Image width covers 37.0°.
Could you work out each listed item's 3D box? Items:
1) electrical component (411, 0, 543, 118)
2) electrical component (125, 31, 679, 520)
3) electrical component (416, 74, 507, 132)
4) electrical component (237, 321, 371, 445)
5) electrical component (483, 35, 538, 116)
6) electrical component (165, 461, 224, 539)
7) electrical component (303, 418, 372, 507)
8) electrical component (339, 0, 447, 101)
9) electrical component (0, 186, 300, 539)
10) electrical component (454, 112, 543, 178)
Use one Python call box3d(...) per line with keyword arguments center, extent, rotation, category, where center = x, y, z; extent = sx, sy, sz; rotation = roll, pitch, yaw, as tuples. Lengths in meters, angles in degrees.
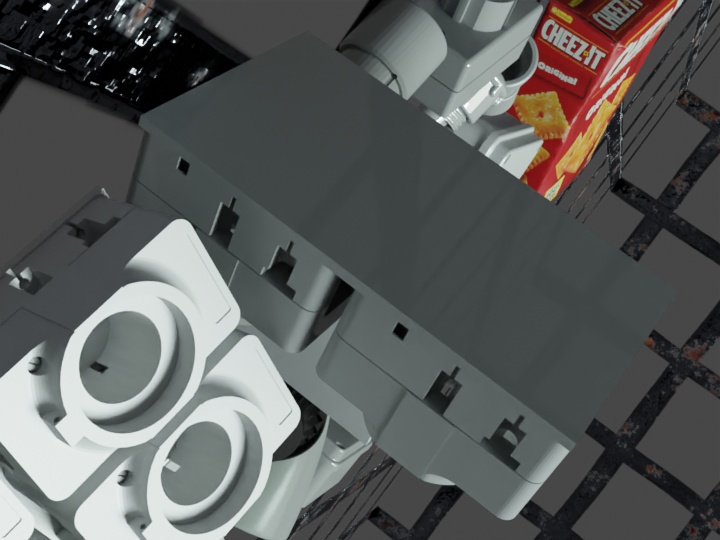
box3d(center=(0.058, -0.134, 0.550), extent=(0.083, 0.047, 0.075), rotation=(-42, 164, -41), category="electrical component")
box3d(center=(0.013, -0.003, 0.416), extent=(0.105, 0.186, 0.060), rotation=(-40, 163, -47), category="electrical component")
box3d(center=(0.052, -0.101, 0.633), extent=(0.062, 0.048, 0.048), rotation=(-46, 168, 1), category="electrical component")
box3d(center=(0.000, 0.000, 0.572), extent=(0.060, 0.105, 0.186), rotation=(-45, 166, -35), category="electrical component")
box3d(center=(0.090, -0.128, 0.706), extent=(0.044, 0.044, 0.065), rotation=(-51, 173, -11), category="electrical component")
box3d(center=(-0.136, 0.147, 0.509), extent=(0.150, 0.062, 0.089), rotation=(-47, 140, -47), category="electrical component")
box3d(center=(-0.041, 0.136, 0.874), extent=(0.057, 0.078, 0.113), rotation=(-52, 168, 11), category="electrical component")
box3d(center=(0.006, -0.090, 0.494), extent=(0.078, 0.040, 0.040), rotation=(-49, 167, -18), category="electrical component")
box3d(center=(-0.111, 0.075, 0.354), extent=(0.186, 0.060, 0.105), rotation=(-47, 131, -26), category="electrical component")
box3d(center=(0.079, -0.076, 0.770), extent=(0.078, 0.057, 0.113), rotation=(-58, 167, 22), category="electrical component")
